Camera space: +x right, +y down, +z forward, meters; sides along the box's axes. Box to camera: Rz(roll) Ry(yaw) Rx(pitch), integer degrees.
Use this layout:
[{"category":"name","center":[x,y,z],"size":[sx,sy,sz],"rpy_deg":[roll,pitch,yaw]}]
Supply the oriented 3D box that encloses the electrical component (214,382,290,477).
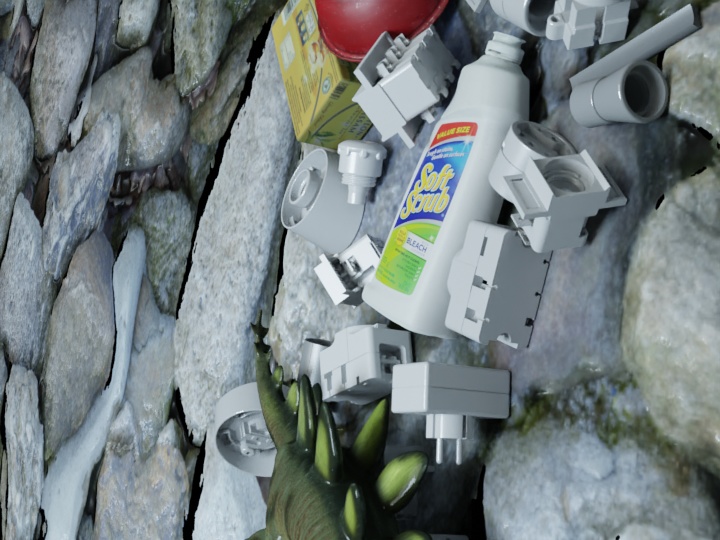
[{"category":"electrical component","center":[-0.101,0.164,1.108],"size":[0.099,0.099,0.064],"rpy_deg":[-56,33,35]}]

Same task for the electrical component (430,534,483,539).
[{"category":"electrical component","center":[0.080,0.240,0.834],"size":[0.075,0.047,0.083],"rpy_deg":[-56,38,33]}]

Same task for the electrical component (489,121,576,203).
[{"category":"electrical component","center":[0.131,-0.080,0.828],"size":[0.047,0.055,0.055],"rpy_deg":[-64,35,33]}]

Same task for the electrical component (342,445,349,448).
[{"category":"electrical component","center":[-0.044,0.209,1.046],"size":[0.076,0.047,0.083],"rpy_deg":[5,87,59]}]

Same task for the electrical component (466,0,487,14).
[{"category":"electrical component","center":[0.118,-0.252,0.883],"size":[0.081,0.064,0.042],"rpy_deg":[-59,37,32]}]

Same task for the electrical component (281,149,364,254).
[{"category":"electrical component","center":[-0.037,-0.073,1.115],"size":[0.099,0.064,0.099],"rpy_deg":[-43,34,39]}]

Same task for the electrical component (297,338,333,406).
[{"category":"electrical component","center":[-0.041,0.112,1.070],"size":[0.043,0.043,0.081],"rpy_deg":[18,98,59]}]

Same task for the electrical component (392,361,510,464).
[{"category":"electrical component","center":[0.071,0.114,0.845],"size":[0.047,0.083,0.075],"rpy_deg":[-14,71,57]}]

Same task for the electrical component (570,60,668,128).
[{"category":"electrical component","center":[0.182,-0.122,0.769],"size":[0.065,0.044,0.044],"rpy_deg":[-2,80,63]}]

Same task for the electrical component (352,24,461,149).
[{"category":"electrical component","center":[0.043,-0.165,0.931],"size":[0.063,0.078,0.121],"rpy_deg":[-31,16,25]}]

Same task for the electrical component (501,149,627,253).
[{"category":"electrical component","center":[0.145,-0.048,0.782],"size":[0.063,0.081,0.042],"rpy_deg":[98,158,-47]}]

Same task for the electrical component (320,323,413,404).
[{"category":"electrical component","center":[0.005,0.085,0.993],"size":[0.089,0.050,0.055],"rpy_deg":[-32,56,51]}]

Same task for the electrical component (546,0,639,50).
[{"category":"electrical component","center":[0.170,-0.196,0.780],"size":[0.055,0.066,0.048],"rpy_deg":[85,173,-57]}]

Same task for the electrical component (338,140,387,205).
[{"category":"electrical component","center":[0.000,-0.096,1.058],"size":[0.048,0.048,0.062],"rpy_deg":[23,109,58]}]

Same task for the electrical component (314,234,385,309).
[{"category":"electrical component","center":[0.000,0.000,1.003],"size":[0.064,0.081,0.042],"rpy_deg":[-37,73,15]}]

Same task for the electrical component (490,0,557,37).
[{"category":"electrical component","center":[0.138,-0.217,0.852],"size":[0.047,0.055,0.055],"rpy_deg":[51,125,47]}]

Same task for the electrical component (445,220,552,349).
[{"category":"electrical component","center":[0.106,0.010,0.847],"size":[0.056,0.050,0.089],"rpy_deg":[24,103,58]}]

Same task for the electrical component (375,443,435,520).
[{"category":"electrical component","center":[0.025,0.185,0.943],"size":[0.081,0.042,0.063],"rpy_deg":[-9,76,58]}]
